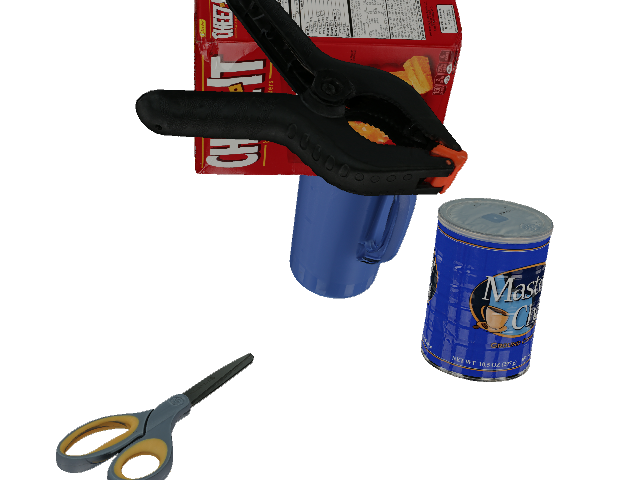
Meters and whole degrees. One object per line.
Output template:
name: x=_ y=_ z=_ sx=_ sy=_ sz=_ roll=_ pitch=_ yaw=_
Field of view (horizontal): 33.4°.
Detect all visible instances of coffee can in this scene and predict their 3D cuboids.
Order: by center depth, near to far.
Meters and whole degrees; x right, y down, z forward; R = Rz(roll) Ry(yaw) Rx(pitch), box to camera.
coffee can: x=0.150 y=0.043 z=0.975 sx=0.103 sy=0.140 sz=0.103 roll=4 pitch=21 yaw=-2

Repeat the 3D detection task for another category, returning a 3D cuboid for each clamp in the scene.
clamp: x=-0.009 y=-0.067 z=0.567 sx=0.171 sy=0.120 sz=0.039 roll=32 pitch=-29 yaw=8

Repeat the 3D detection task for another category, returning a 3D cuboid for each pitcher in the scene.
pitcher: x=0.038 y=-0.043 z=1.219 sx=0.145 sy=0.243 sz=0.149 roll=18 pitch=42 yaw=7

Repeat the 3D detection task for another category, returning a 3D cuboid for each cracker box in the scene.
cracker box: x=0.000 y=-0.127 z=0.903 sx=0.213 sy=0.072 sz=0.164 roll=0 pitch=-37 yaw=-6

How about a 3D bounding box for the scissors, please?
scissors: x=-0.109 y=0.144 z=0.843 sx=0.201 sy=0.016 sz=0.096 roll=-19 pitch=35 yaw=-35
